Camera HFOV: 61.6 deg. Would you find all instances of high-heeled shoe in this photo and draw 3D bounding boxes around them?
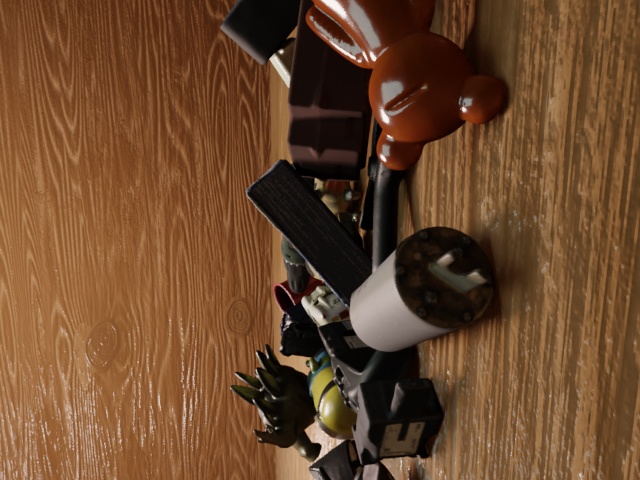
[{"bbox_3d":[0.050,0.392,0.818,0.145,0.086,0.248,54,180,15],"label":"high-heeled shoe"}]

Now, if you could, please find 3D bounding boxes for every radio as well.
[{"bbox_3d":[-0.027,-0.337,0.676,0.229,0.073,0.131,-45,22,13],"label":"radio"}]

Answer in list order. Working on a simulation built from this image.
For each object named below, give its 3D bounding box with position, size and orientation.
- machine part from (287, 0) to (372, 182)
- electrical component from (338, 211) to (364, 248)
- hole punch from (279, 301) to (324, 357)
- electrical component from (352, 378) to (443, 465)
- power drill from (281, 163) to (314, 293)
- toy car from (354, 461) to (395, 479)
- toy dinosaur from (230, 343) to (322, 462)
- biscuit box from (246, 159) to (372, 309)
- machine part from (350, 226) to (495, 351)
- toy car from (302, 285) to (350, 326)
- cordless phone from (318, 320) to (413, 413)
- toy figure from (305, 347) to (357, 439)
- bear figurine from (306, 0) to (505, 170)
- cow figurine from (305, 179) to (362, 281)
[{"bbox_3d":[0.022,-0.176,0.612,0.201,0.087,0.201,67,-151,-82],"label":"machine part"},{"bbox_3d":[0.050,0.010,0.747,0.078,0.045,0.102,51,-150,-55],"label":"electrical component"},{"bbox_3d":[-0.014,0.154,0.971,0.142,0.116,0.092,102,172,-57],"label":"hole punch"},{"bbox_3d":[0.073,0.160,0.509,0.048,0.075,0.119,-104,12,-53],"label":"electrical component"},{"bbox_3d":[-0.037,-0.042,1.034,0.207,0.086,0.231,-76,-10,-46],"label":"power drill"},{"bbox_3d":[0.080,0.333,0.563,0.089,0.053,0.202,140,124,-73],"label":"toy car"},{"bbox_3d":[-0.058,0.282,0.924,0.105,0.198,0.471,-52,5,-5],"label":"toy dinosaur"},{"bbox_3d":[-0.001,-0.002,0.646,0.202,0.063,0.059,49,178,-12],"label":"biscuit box"},{"bbox_3d":[0.076,0.049,0.456,0.243,0.079,0.079,116,151,-72],"label":"machine part"},{"bbox_3d":[0.017,0.099,0.826,0.056,0.073,0.202,61,173,-7],"label":"toy car"},{"bbox_3d":[0.064,0.186,0.625,0.147,0.089,0.184,-143,41,-78],"label":"cordless phone"},{"bbox_3d":[0.023,0.227,0.833,0.180,0.082,0.089,-105,14,-66],"label":"toy figure"},{"bbox_3d":[0.071,-0.164,0.427,0.120,0.132,0.196,-34,84,40],"label":"bear figurine"},{"bbox_3d":[0.014,-0.030,0.835,0.127,0.085,0.194,-100,13,-74],"label":"cow figurine"}]
